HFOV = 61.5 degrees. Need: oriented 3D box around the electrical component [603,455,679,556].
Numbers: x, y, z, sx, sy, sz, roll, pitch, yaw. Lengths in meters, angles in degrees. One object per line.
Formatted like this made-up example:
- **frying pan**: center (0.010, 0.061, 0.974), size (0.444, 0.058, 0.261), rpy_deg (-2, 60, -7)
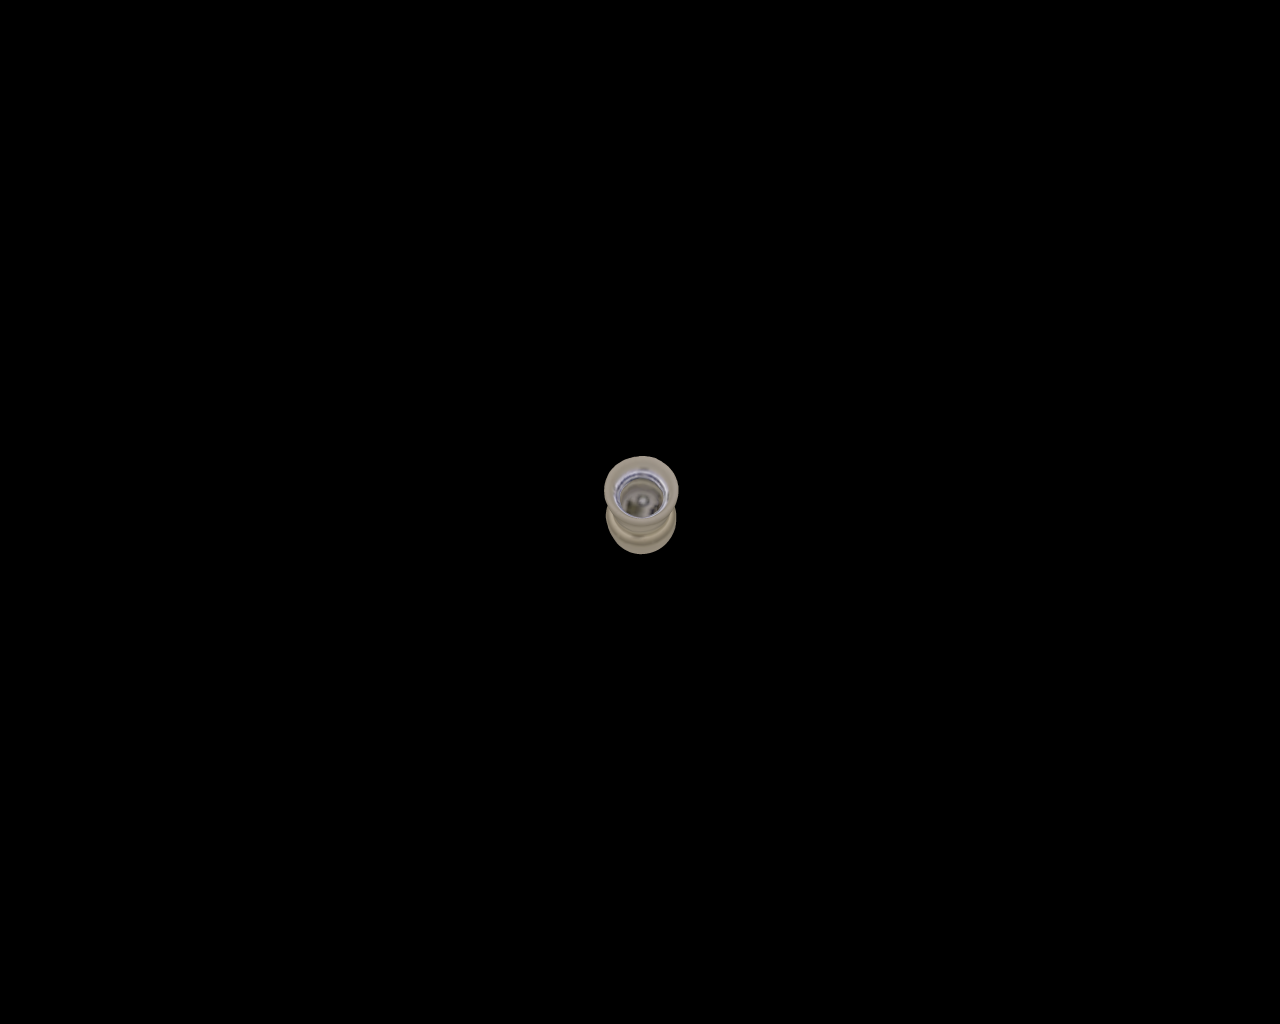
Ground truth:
- **electrical component**: center (0.001, -0.003, 0.650), size (0.045, 0.045, 0.055), rpy_deg (0, -25, 0)
